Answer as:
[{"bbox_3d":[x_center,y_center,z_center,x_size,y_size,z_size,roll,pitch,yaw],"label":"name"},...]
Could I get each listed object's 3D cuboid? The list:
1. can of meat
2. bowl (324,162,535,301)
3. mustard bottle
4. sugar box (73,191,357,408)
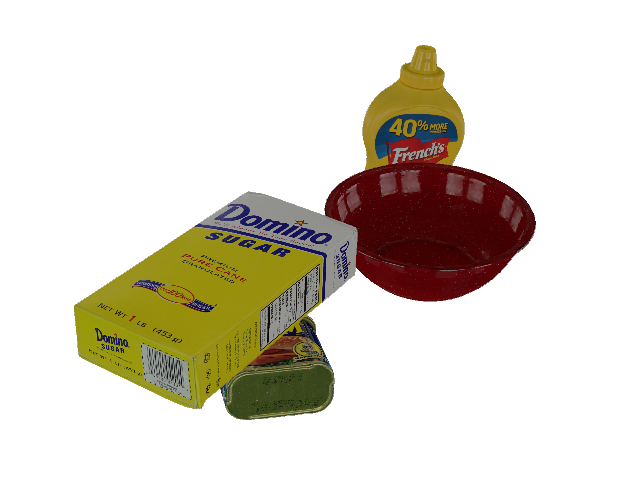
[{"bbox_3d":[-0.044,0.113,0.954,0.102,0.057,0.084,-5,27,-13],"label":"can of meat"},{"bbox_3d":[0.082,0.000,0.832,0.162,0.055,0.162,1,32,-1],"label":"bowl"},{"bbox_3d":[0.087,-0.091,1.016,0.096,0.192,0.058,2,28,-9],"label":"mustard bottle"},{"bbox_3d":[-0.060,0.030,0.674,0.093,0.048,0.176,20,38,26],"label":"sugar box"}]
